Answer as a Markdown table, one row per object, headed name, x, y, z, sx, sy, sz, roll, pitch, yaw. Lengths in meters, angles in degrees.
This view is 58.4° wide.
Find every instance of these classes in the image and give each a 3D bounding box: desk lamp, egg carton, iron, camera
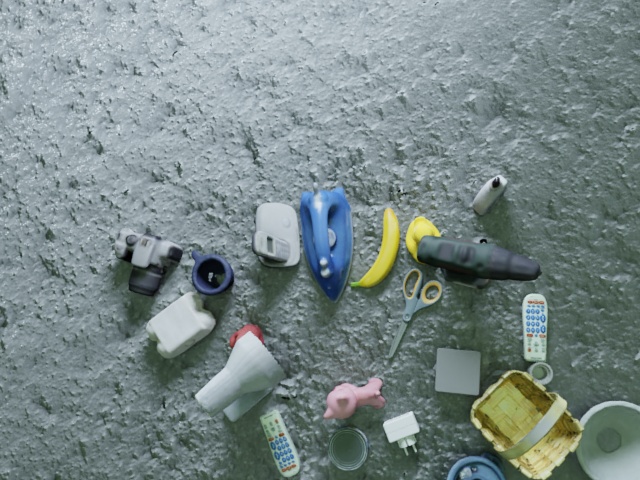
| name | x | y | z | sx | sy | sz | roll | pitch | yaw |
| --- | --- | --- | --- | --- | --- | --- | --- | --- | --- |
| desk lamp | -0.160 | 0.291 | 1.182 | 0.203 | 0.214 | 0.118 | -42 | 76 | 0 |
| egg carton | -0.315 | 0.195 | 1.299 | 0.150 | 0.069 | 0.107 | -37 | 76 | 2 |
| iron | 0.011 | 0.004 | 1.241 | 0.118 | 0.141 | 0.258 | -8 | 79 | 8 |
| camera | -0.412 | 0.053 | 1.324 | 0.143 | 0.101 | 0.137 | 15 | 83 | 12 |

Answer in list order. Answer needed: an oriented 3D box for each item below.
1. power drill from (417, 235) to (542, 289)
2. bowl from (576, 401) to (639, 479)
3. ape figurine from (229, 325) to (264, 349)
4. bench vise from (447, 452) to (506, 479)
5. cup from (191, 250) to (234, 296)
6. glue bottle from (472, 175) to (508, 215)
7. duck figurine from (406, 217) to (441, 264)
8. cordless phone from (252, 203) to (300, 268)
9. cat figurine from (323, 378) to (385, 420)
| name | x | y | z | sx | sy | sz | roll | pitch | yaw |
| --- | --- | --- | --- | --- | --- | --- | --- | --- | --- |
| power drill | 0.310 | 0.047 | 1.150 | 0.229 | 0.208 | 0.076 | 13 | 82 | 12 |
| bowl | 0.575 | 0.395 | 1.113 | 0.167 | 0.075 | 0.167 | -2 | 80 | 9 |
| ape figurine | -0.162 | 0.223 | 1.257 | 0.077 | 0.092 | 0.076 | 28 | 86 | 13 |
| bench vise | 0.279 | 0.505 | 1.068 | 0.121 | 0.220 | 0.207 | 27 | 86 | 13 |
| cup | -0.240 | 0.074 | 1.295 | 0.092 | 0.095 | 0.117 | -43 | 76 | 0 |
| glue bottle | 0.357 | -0.103 | 1.186 | 0.078 | 0.173 | 0.037 | -45 | 76 | 0 |
| duck figurine | 0.224 | -0.002 | 1.236 | 0.077 | 0.086 | 0.104 | -11 | 78 | 8 |
| cordless phone | -0.106 | -0.017 | 1.242 | 0.094 | 0.185 | 0.147 | -9 | 79 | 8 |
| cat figurine | 0.068 | 0.331 | 1.187 | 0.127 | 0.118 | 0.067 | -15 | 78 | 7 |
